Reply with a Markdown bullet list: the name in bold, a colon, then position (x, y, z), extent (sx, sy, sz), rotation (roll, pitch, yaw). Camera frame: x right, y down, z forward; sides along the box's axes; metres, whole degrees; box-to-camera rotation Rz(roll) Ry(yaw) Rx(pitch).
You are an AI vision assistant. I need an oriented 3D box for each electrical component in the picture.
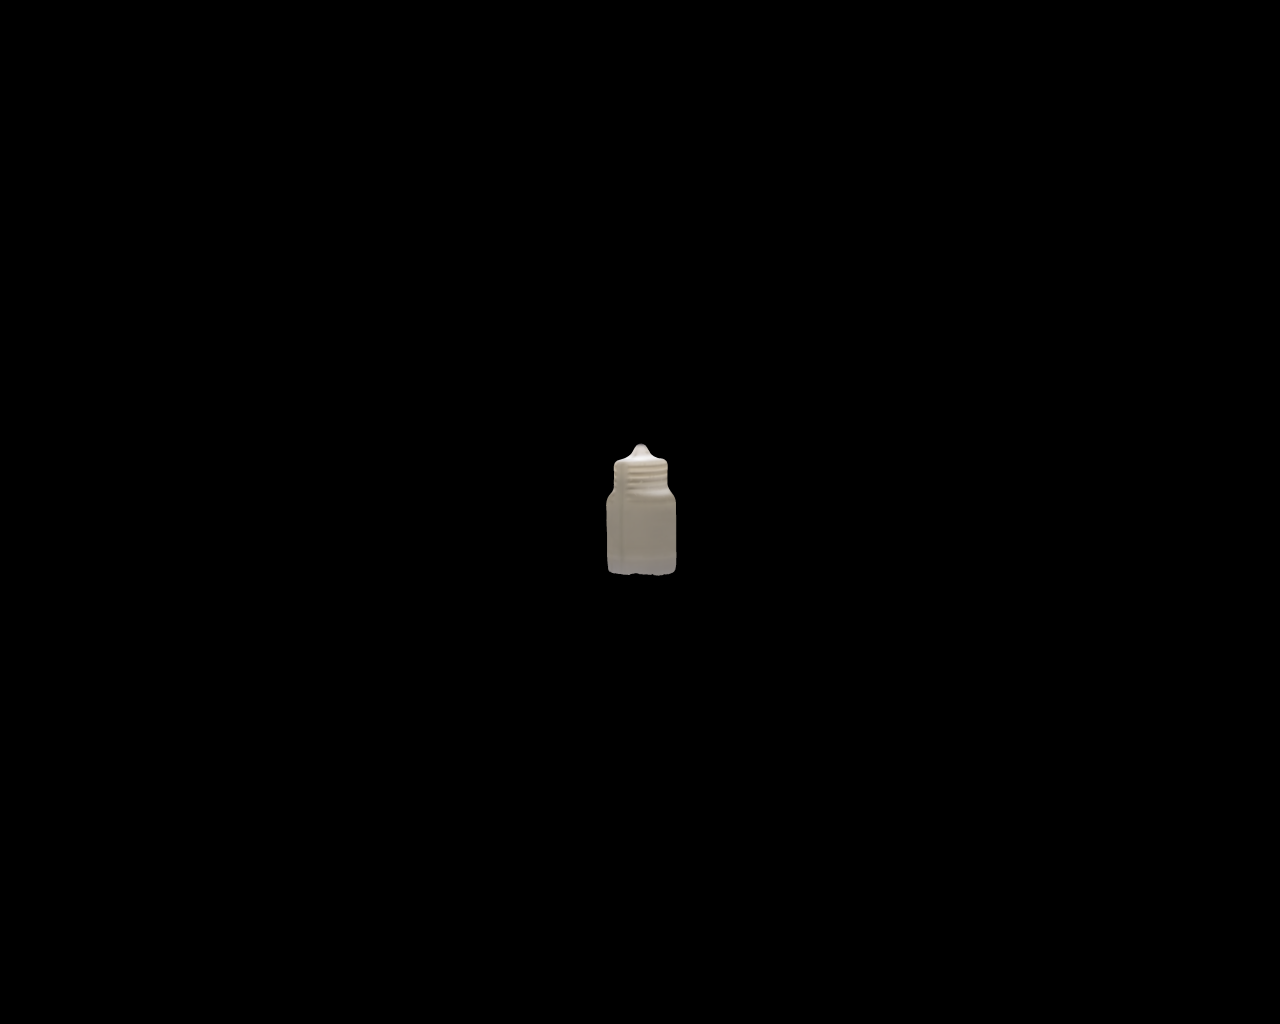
- **electrical component**: position (0.001, -0.003, 0.650), extent (0.043, 0.081, 0.043), rotation (0, 5, 0)
